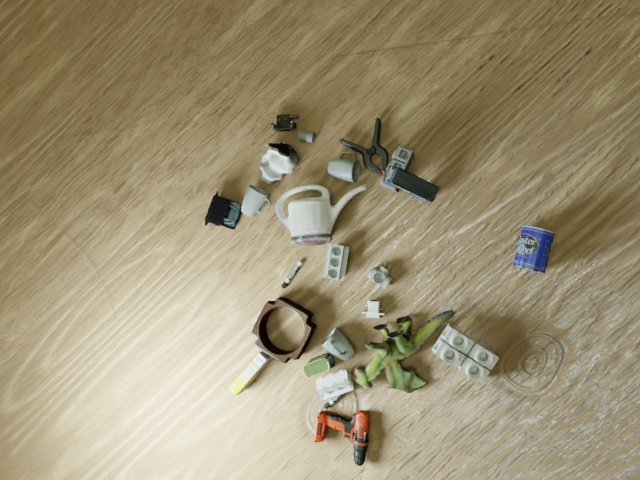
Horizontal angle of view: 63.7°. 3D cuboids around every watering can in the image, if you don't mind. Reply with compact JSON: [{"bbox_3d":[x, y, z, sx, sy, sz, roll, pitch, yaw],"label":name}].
[{"bbox_3d":[0.006,-0.094,1.869,0.347,0.104,0.225,-5,85,14],"label":"watering can"}]

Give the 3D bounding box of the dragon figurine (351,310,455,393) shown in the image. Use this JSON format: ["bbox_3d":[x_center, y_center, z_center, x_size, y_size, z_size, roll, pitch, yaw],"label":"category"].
[{"bbox_3d":[0.296,0.404,1.774,0.409,0.123,0.241,-17,99,8],"label":"dragon figurine"}]

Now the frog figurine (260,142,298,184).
[{"bbox_3d":[-0.157,-0.285,1.945,0.137,0.125,0.156,20,127,6],"label":"frog figurine"}]
